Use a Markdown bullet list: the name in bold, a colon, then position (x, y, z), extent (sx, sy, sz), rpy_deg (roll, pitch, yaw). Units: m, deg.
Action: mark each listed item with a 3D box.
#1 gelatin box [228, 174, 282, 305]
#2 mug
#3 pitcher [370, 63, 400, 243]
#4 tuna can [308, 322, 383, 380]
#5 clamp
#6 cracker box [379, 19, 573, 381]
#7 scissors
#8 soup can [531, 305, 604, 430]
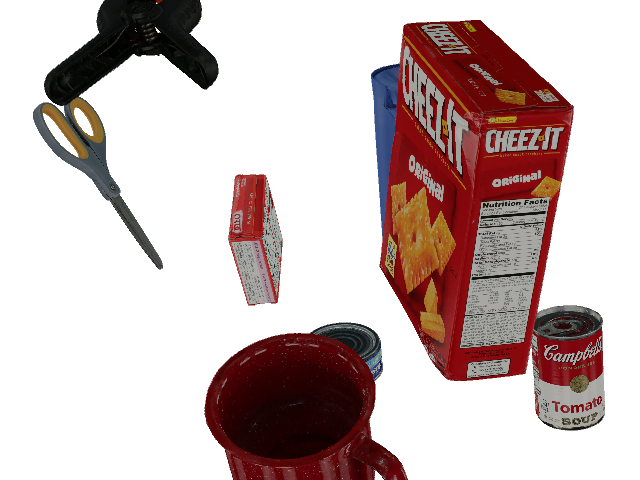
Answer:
- **gelatin box**: position (-0.055, -0.001, 0.903), extent (0.030, 0.073, 0.089), rpy_deg (-4, -42, 7)
- **mug**: position (-0.002, 0.117, 0.594), extent (0.117, 0.081, 0.093), rpy_deg (19, 48, 28)
- **pitcher**: position (0.131, -0.079, 1.209), extent (0.149, 0.243, 0.145), rpy_deg (-5, 22, -9)
- **tuna can**: position (0.023, 0.122, 1.133), extent (0.086, 0.034, 0.086), rpy_deg (-4, 26, 2)
- **clamp**: position (-0.119, -0.152, 0.779), extent (0.120, 0.039, 0.171), rpy_deg (4, 42, 9)
- **cracker box**: position (0.102, -0.031, 0.775), extent (0.072, 0.214, 0.164), rpy_deg (-6, 32, -13)
- **scissors**: position (-0.215, -0.068, 1.094), extent (0.016, 0.201, 0.096), rpy_deg (-27, 27, 28)
- **soup can**: position (0.239, 0.123, 1.030), extent (0.068, 0.102, 0.068), rpy_deg (-7, 21, 3)
